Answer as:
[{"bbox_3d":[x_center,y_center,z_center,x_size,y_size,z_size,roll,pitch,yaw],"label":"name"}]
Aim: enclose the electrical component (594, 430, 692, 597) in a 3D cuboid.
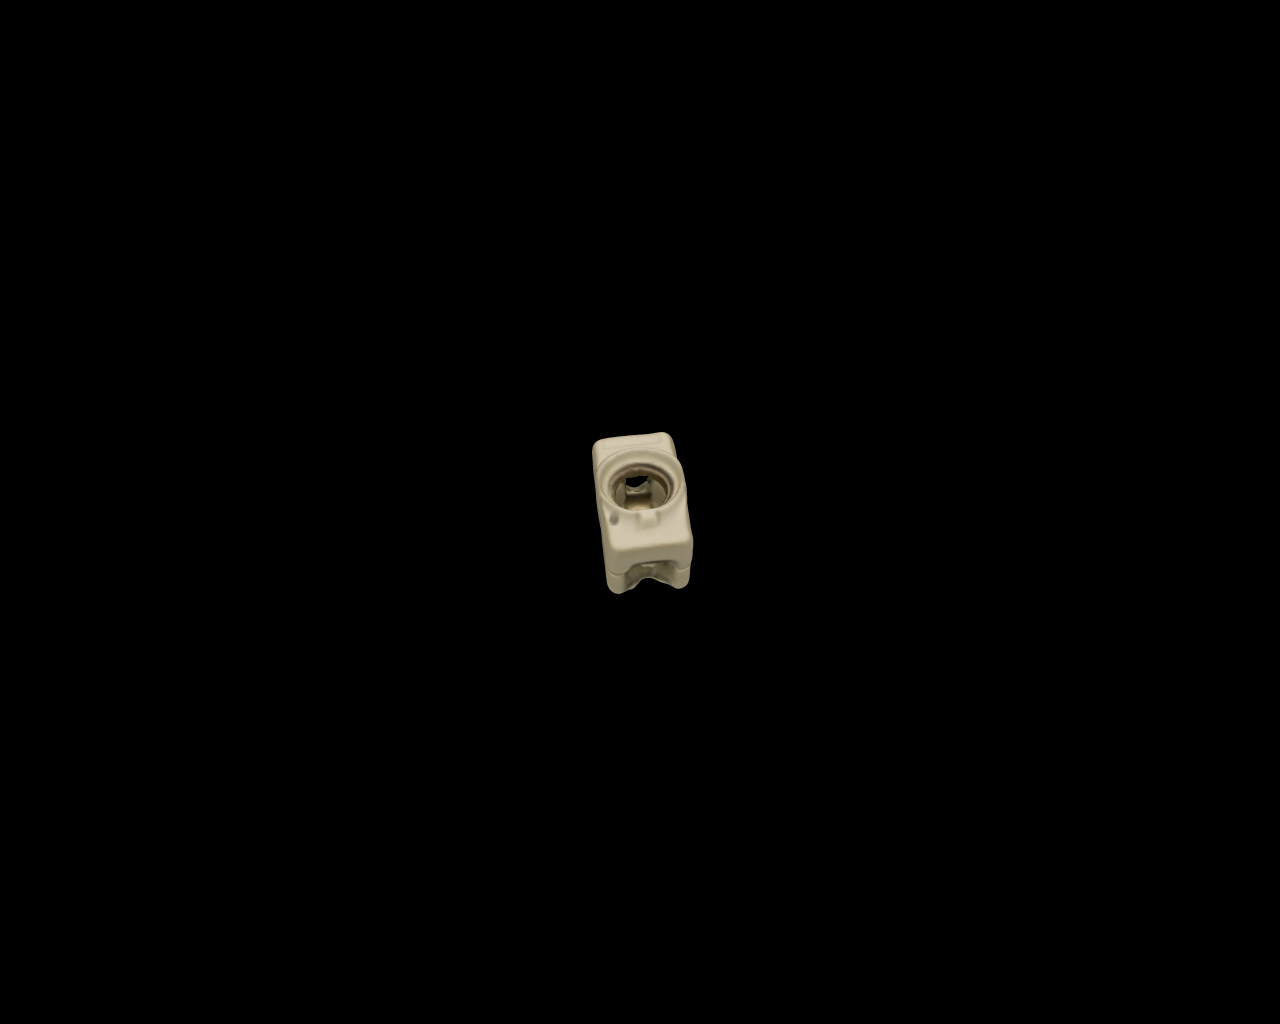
[{"bbox_3d":[0.001,-0.003,0.650,0.050,0.090,0.055,-5,-39,-4],"label":"electrical component"}]
